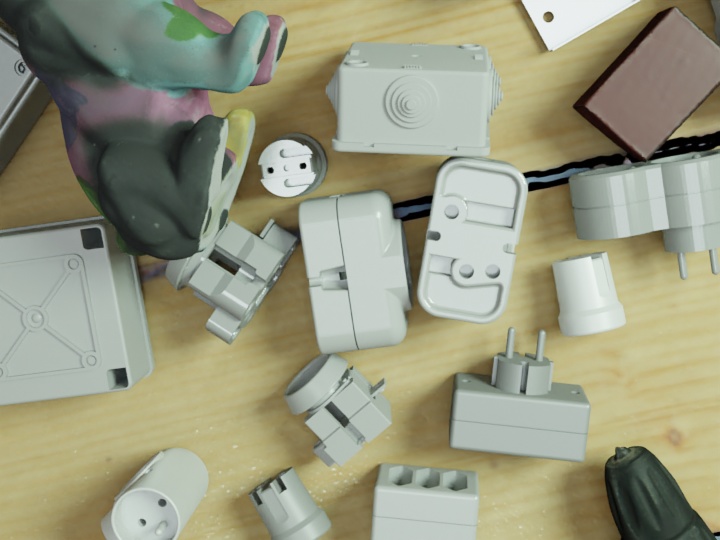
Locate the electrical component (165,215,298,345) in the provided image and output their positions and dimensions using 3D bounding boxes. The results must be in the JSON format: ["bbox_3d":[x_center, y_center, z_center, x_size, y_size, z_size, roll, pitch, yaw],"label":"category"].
[{"bbox_3d":[-0.084,-0.002,0.672,0.057,0.058,0.078,33,79,3],"label":"electrical component"}]

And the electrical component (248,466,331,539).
[{"bbox_3d":[-0.047,0.158,0.705,0.040,0.040,0.046,-31,89,9],"label":"electrical component"}]

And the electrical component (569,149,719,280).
[{"bbox_3d":[0.200,-0.031,0.646,0.138,0.052,0.073,-9,98,6],"label":"electrical component"}]

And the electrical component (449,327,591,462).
[{"bbox_3d":[0.101,0.073,0.674,0.083,0.047,0.075,6,99,4],"label":"electrical component"}]

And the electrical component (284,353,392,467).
[{"bbox_3d":[-0.015,0.086,0.688,0.066,0.048,0.055,-41,101,10],"label":"electrical component"}]

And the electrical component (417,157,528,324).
[{"bbox_3d":[0.068,-0.021,0.656,0.054,0.059,0.095,10,99,3],"label":"electrical component"}]

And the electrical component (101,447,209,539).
[{"bbox_3d":[-0.140,0.159,0.693,0.044,0.077,0.079,45,100,-3],"label":"electrical component"}]

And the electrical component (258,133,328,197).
[{"bbox_3d":[-0.042,-0.064,0.665,0.040,0.046,0.040,1,99,5],"label":"electrical component"}]

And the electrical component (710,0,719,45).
[{"bbox_3d":[0.241,-0.142,0.621,0.054,0.059,0.095,-20,97,8],"label":"electrical component"}]

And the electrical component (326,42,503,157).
[{"bbox_3d":[0.032,-0.102,0.628,0.100,0.099,0.048,3,112,5],"label":"electrical component"}]

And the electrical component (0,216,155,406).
[{"bbox_3d":[-0.197,0.026,0.688,0.109,0.056,0.108,-7,98,6],"label":"electrical component"}]

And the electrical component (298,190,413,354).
[{"bbox_3d":[0.000,0.000,0.668,0.059,0.053,0.095,-7,98,6],"label":"electrical component"}]

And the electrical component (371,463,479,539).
[{"bbox_3d":[0.041,0.171,0.694,0.066,0.047,0.076,5,99,4],"label":"electrical component"}]

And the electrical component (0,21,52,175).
[{"bbox_3d":[-0.259,-0.116,0.672,0.109,0.056,0.108,37,100,-1],"label":"electrical component"}]

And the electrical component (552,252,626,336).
[{"bbox_3d":[0.140,0.015,0.666,0.040,0.040,0.046,-12,92,7],"label":"electrical component"}]
